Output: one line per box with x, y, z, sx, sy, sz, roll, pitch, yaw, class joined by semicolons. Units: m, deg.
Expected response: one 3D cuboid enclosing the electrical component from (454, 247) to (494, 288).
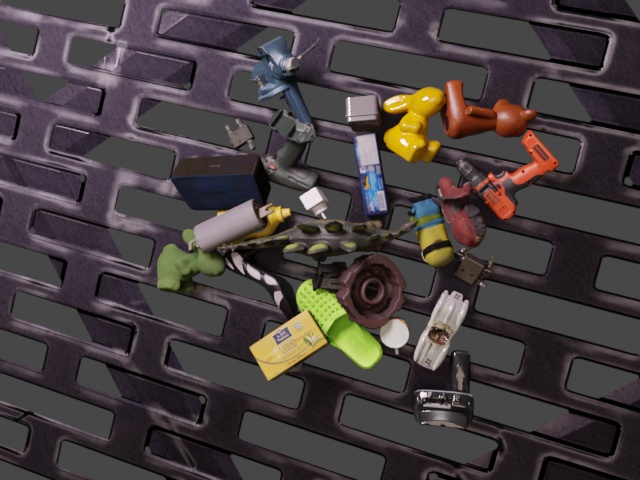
0.371;0.062;1.299;0.102;0.045;0.078;25;124;12;electrical component

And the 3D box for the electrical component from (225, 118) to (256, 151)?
-0.209;-0.271;1.419;0.063;0.021;0.094;-30;86;10;electrical component

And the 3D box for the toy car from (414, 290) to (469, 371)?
0.294;0.218;1.307;0.074;0.056;0.201;25;96;10;toy car

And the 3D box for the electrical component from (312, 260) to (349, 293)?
0.043;0.093;1.337;0.119;0.048;0.074;8;134;-16;electrical component

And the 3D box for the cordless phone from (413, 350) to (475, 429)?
0.301;0.358;1.307;0.147;0.088;0.184;2;79;13;cordless phone

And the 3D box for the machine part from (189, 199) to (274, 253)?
-0.220;-0.034;1.321;0.243;0.079;0.079;-24;86;14;machine part

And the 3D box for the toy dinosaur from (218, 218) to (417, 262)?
-0.003;-0.004;1.291;0.472;0.198;0.105;-9;84;14;toy dinosaur

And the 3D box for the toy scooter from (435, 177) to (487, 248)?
0.339;-0.072;1.253;0.075;0.135;0.184;-25;84;-14;toy scooter

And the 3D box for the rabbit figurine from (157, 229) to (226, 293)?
-0.323;0.059;1.403;0.170;0.121;0.159;-9;72;14;rabbit figurine

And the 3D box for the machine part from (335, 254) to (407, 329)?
0.123;0.122;1.300;0.179;0.056;0.179;-2;94;-25;machine part

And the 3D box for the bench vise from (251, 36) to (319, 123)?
-0.078;-0.370;1.323;0.129;0.224;0.240;-41;115;-30;bench vise

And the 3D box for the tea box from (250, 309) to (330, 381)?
-0.071;0.255;1.302;0.170;0.068;0.098;-35;74;0;tea box

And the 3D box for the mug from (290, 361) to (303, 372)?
-0.092;0.276;1.377;0.110;0.080;0.107;7;82;16;mug

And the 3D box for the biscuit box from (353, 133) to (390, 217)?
0.128;-0.158;1.333;0.059;0.063;0.202;-9;89;10;biscuit box

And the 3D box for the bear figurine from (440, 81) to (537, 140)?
0.390;-0.299;1.255;0.196;0.120;0.132;-8;74;2;bear figurine

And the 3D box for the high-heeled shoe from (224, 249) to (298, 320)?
-0.159;0.122;1.387;0.145;0.086;0.248;-25;83;16;high-heeled shoe

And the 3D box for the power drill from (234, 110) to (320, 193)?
-0.102;-0.215;1.321;0.232;0.086;0.207;26;138;3;power drill

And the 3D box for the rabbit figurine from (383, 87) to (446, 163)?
0.233;-0.286;1.281;0.162;0.122;0.173;48;128;34;rabbit figurine

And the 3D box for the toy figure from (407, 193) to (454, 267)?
0.265;-0.022;1.294;0.082;0.089;0.180;-15;90;17;toy figure

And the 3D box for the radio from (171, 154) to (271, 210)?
-0.245;-0.141;1.359;0.230;0.131;0.073;1;51;19;radio
